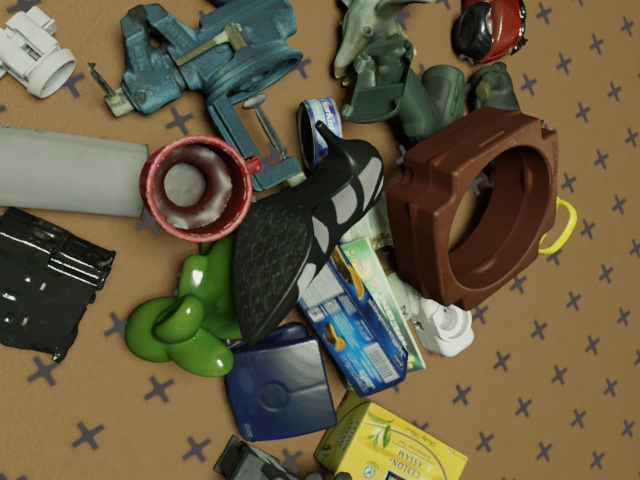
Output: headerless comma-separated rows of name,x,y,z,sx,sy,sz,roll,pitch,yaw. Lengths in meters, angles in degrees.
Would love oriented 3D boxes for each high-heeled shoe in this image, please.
high-heeled shoe,-0.001,-0.002,0.535,0.145,0.086,0.248,44,62,-53

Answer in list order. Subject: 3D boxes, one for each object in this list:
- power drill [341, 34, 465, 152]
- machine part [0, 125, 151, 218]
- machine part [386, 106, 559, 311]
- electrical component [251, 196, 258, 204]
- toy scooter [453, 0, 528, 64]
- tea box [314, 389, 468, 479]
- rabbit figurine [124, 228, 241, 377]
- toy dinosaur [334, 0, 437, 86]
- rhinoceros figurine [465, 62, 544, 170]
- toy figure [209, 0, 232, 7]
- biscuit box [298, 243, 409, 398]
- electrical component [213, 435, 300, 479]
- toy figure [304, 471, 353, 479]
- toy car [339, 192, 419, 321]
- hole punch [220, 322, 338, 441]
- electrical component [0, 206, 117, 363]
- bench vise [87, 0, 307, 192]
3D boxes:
power drill,0.115,-0.128,0.650,0.207,0.086,0.232,25,73,-44
machine part,-0.257,-0.067,0.521,0.243,0.079,0.079,6,88,-22
machine part,0.178,-0.036,0.623,0.201,0.087,0.201,-32,127,-21
electrical component,-0.114,-0.034,0.585,0.094,0.063,0.021,-2,116,-5
toy scooter,0.253,-0.331,0.748,0.135,0.075,0.183,0,85,-25
tea box,0.090,0.272,0.675,0.169,0.068,0.098,33,77,-21
rabbit figurine,-0.119,0.078,0.555,0.170,0.159,0.121,-32,112,-5
toy dinosaur,0.044,-0.401,0.640,0.192,0.131,0.404,-2,82,-41
rhinoceros figurine,0.259,-0.150,0.753,0.112,0.073,0.190,-33,101,-31
toy figure,-0.084,-0.293,0.555,0.058,0.154,0.064,17,82,-20
biscuit box,0.024,0.076,0.606,0.059,0.063,0.202,-29,99,20
electrical component,-0.063,0.261,0.581,0.074,0.119,0.048,36,76,-22
toy figure,0.018,0.333,0.606,0.089,0.082,0.179,-54,145,-38
toy car,0.064,0.015,0.671,0.073,0.056,0.201,-23,99,-21
hole punch,-0.046,0.163,0.607,0.116,0.092,0.142,-16,100,-19
electrical component,-0.278,0.039,0.501,0.134,0.058,0.115,26,104,-22
bench vise,-0.098,-0.145,0.571,0.224,0.129,0.240,-33,98,-17
